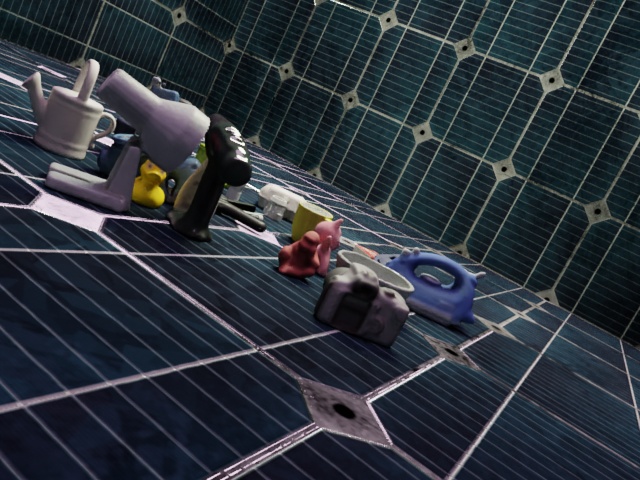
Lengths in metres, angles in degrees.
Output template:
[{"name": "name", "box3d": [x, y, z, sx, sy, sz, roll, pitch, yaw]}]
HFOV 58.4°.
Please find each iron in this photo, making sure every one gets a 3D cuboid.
[{"name": "iron", "box3d": [0.243, 0.090, 1.295, 0.258, 0.141, 0.118, 25, 10, -7]}]

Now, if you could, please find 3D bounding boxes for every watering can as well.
[{"name": "watering can", "box3d": [-0.491, -0.269, 1.132, 0.100, 0.194, 0.173, 33, 12, 34]}]

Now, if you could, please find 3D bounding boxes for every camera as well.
[{"name": "camera", "box3d": [0.065, 0.091, 0.955, 0.143, 0.101, 0.136, 23, 10, -15]}]

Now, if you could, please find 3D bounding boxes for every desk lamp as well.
[{"name": "desk lamp", "box3d": [-0.314, -0.158, 0.951, 0.204, 0.213, 0.117, 21, 11, -29]}]

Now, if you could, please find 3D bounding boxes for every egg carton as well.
[{"name": "egg carton", "box3d": [-0.105, -0.105, 1.631, 0.150, 0.069, 0.107, 25, 10, -6]}]

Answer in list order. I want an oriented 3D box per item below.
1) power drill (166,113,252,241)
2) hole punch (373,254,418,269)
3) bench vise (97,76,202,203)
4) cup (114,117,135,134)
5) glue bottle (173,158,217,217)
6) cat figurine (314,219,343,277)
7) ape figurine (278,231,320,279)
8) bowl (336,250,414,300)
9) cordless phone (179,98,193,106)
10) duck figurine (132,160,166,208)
[{"name": "power drill", "box3d": [-0.198, -0.114, 1.033, 0.076, 0.208, 0.228, 20, 12, -33]}, {"name": "hole punch", "box3d": [0.177, 0.066, 1.398, 0.101, 0.091, 0.108, 25, 10, -7]}, {"name": "bench vise", "box3d": [-0.313, -0.200, 1.153, 0.208, 0.220, 0.121, 19, 12, -35]}, {"name": "cup", "box3d": [-0.434, -0.221, 1.318, 0.092, 0.095, 0.117, 20, 12, -32]}, {"name": "glue bottle", "box3d": [-0.219, -0.121, 1.118, 0.078, 0.173, 0.037, 25, 10, -6]}, {"name": "cat figurine", "box3d": [0.011, 0.004, 1.217, 0.067, 0.118, 0.128, 26, 10, -2]}, {"name": "ape figurine", "box3d": [-0.032, 0.025, 1.076, 0.077, 0.092, 0.076, 28, 10, 12]}, {"name": "bowl", "box3d": [0.096, 0.089, 1.121, 0.167, 0.075, 0.167, 25, 10, -4]}, {"name": "cordless phone", "box3d": [-0.410, -0.284, 1.441, 0.148, 0.185, 0.093, 19, 12, -34]}, {"name": "duck figurine", "box3d": [-0.322, -0.116, 1.087, 0.078, 0.086, 0.104, 21, 11, -26]}]
